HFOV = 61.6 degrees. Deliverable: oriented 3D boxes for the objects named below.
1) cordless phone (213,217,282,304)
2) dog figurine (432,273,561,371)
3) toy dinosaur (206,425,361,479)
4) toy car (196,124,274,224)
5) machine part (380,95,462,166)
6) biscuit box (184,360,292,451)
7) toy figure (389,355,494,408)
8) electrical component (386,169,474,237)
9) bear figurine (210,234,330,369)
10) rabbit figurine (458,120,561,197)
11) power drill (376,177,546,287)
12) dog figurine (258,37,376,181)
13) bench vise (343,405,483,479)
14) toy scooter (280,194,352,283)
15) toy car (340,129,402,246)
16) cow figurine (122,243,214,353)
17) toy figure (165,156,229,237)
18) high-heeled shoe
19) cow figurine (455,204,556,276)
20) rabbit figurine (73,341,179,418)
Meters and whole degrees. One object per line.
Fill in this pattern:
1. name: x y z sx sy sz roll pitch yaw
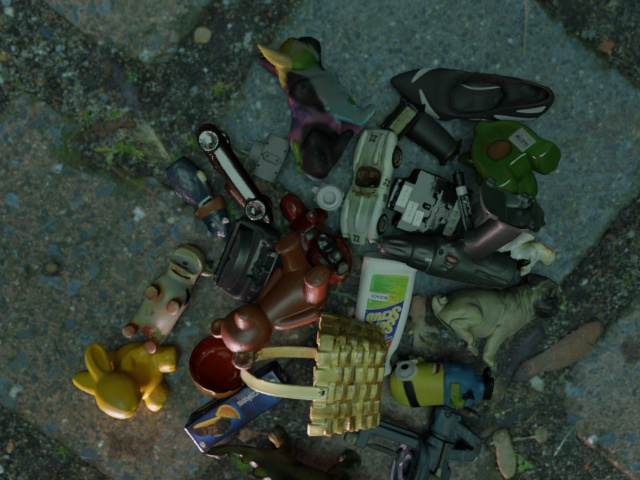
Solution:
1. cordless phone: -0.085 0.053 0.962 0.184 0.089 0.146 22 97 -15
2. dog figurine: 0.311 0.106 0.950 0.190 0.121 0.172 -47 114 -1
3. toy dinosaur: 0.017 0.462 0.952 0.472 0.198 0.105 20 101 -1
4. toy car: -0.146 -0.108 0.922 0.053 0.089 0.202 -32 98 3
5. machine part: 0.178 -0.183 0.928 0.139 0.039 0.084 31 121 -9
6. biscuit box: -0.149 0.305 0.997 0.203 0.059 0.062 -34 96 4
7. toy figure: 0.214 0.259 0.960 0.180 0.082 0.089 3 84 12
8. electrical component: 0.186 -0.061 0.945 0.134 0.058 0.114 23 95 -3
9. bear figurine: -0.084 0.103 0.866 0.196 0.131 0.120 -30 55 -16
10. rabbit figurine: 0.306 -0.116 0.901 0.121 0.170 0.159 -45 55 4
11. power drill: 0.229 -0.003 0.845 0.232 0.086 0.207 19 137 -10
12. dog figurine: -0.029 -0.229 0.895 0.219 0.108 0.191 38 88 -1
13. bench vise: 0.165 0.372 0.979 0.241 0.129 0.223 21 93 -7
14. toy scooter: -0.002 -0.003 0.911 0.075 0.135 0.183 -37 97 -12
15. toy car: 0.085 -0.090 0.917 0.074 0.056 0.201 12 88 34
16. cow figurine: -0.258 0.089 0.946 0.085 0.127 0.194 32 111 -4
17. toy figure: -0.207 -0.074 0.943 0.058 0.064 0.154 -43 104 -32
18. high-heeled shoe: 0.245 -0.240 0.874 0.249 0.145 0.086 8 97 -3
19. cow figurine: 0.327 0.014 0.950 0.167 0.068 0.098 32 103 -1
20. rabbit figurine: -0.337 0.238 0.932 0.162 0.173 0.122 28 101 -8
